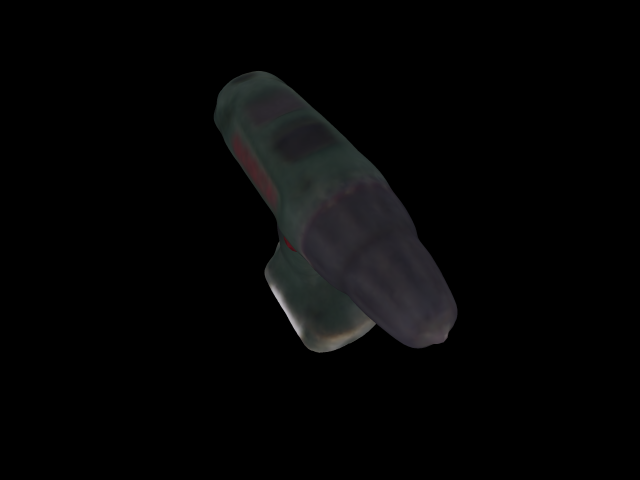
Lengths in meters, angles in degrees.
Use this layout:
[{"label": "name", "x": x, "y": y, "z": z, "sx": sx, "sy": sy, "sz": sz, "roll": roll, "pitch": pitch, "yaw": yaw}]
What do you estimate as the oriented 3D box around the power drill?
[{"label": "power drill", "x": 0.004, "y": 0.001, "z": 0.400, "sx": 0.076, "sy": 0.208, "sz": 0.229, "roll": -29, "pitch": 66, "yaw": -14}]
